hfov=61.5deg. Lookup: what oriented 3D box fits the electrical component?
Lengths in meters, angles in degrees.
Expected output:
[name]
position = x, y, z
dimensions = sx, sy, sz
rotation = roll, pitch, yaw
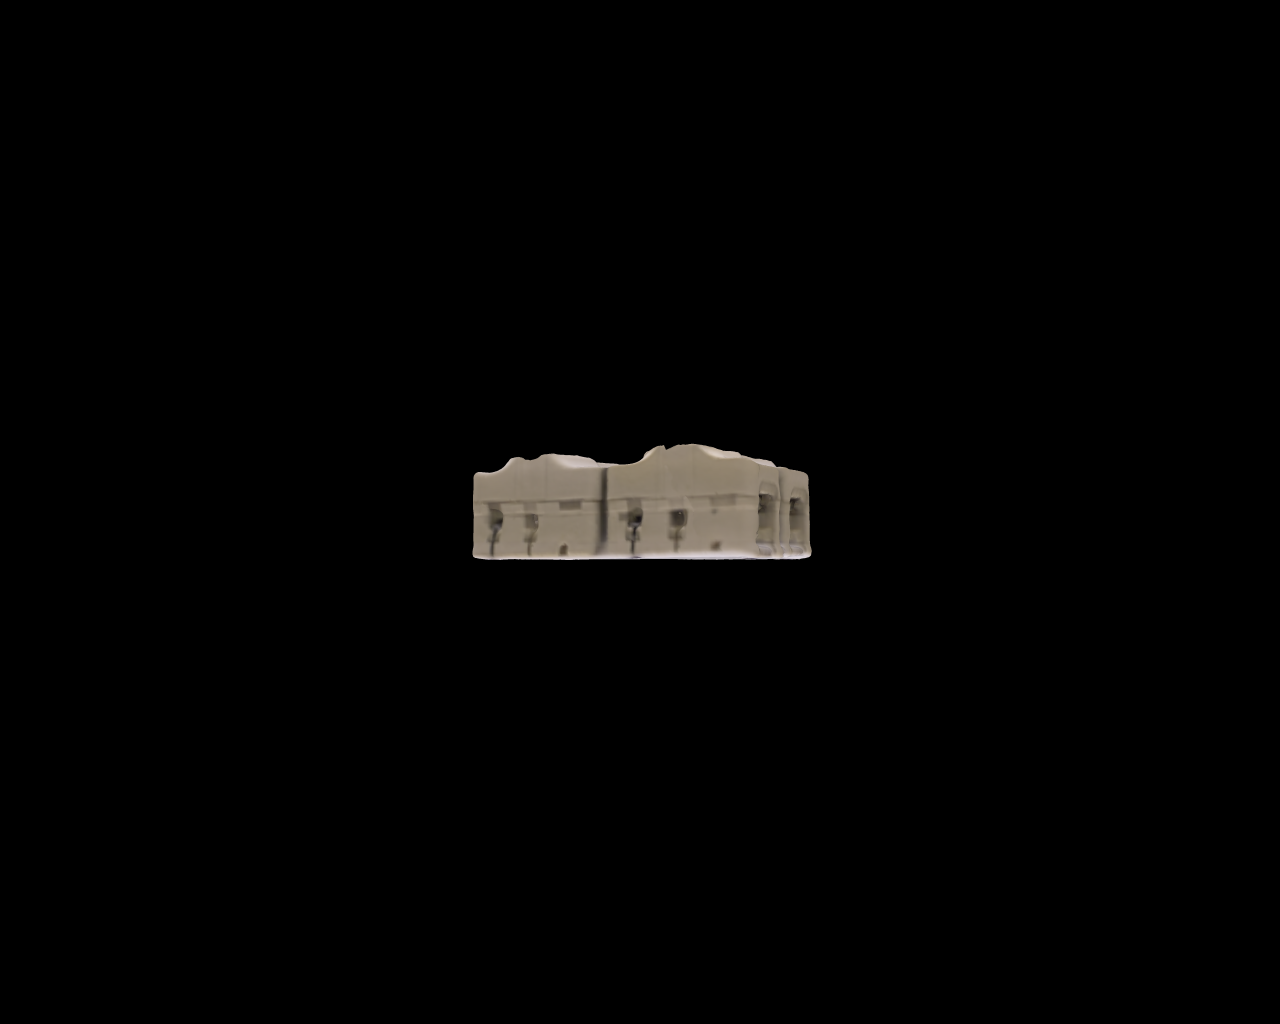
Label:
[electrical component]
position = 0.001, -0.003, 0.650
dimensions = 0.186, 0.060, 0.105
rotation = -2, -3, 27
